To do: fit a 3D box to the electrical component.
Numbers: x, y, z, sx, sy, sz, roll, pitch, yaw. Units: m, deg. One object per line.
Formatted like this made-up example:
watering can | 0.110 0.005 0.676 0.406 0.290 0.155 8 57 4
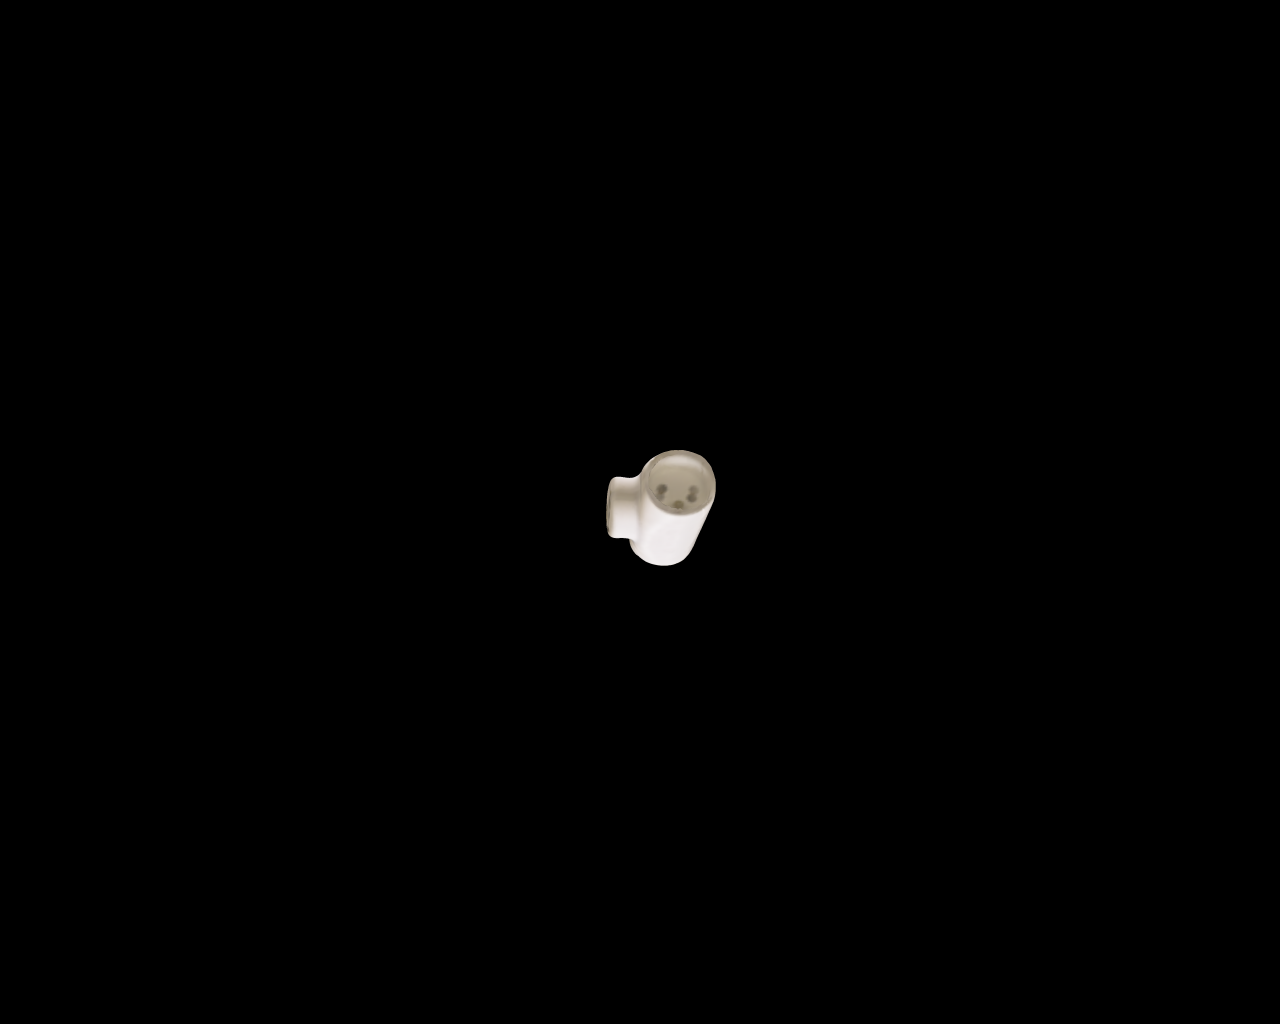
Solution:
electrical component | 0.001 -0.003 0.650 0.079 0.044 0.077 3 -26 -7
